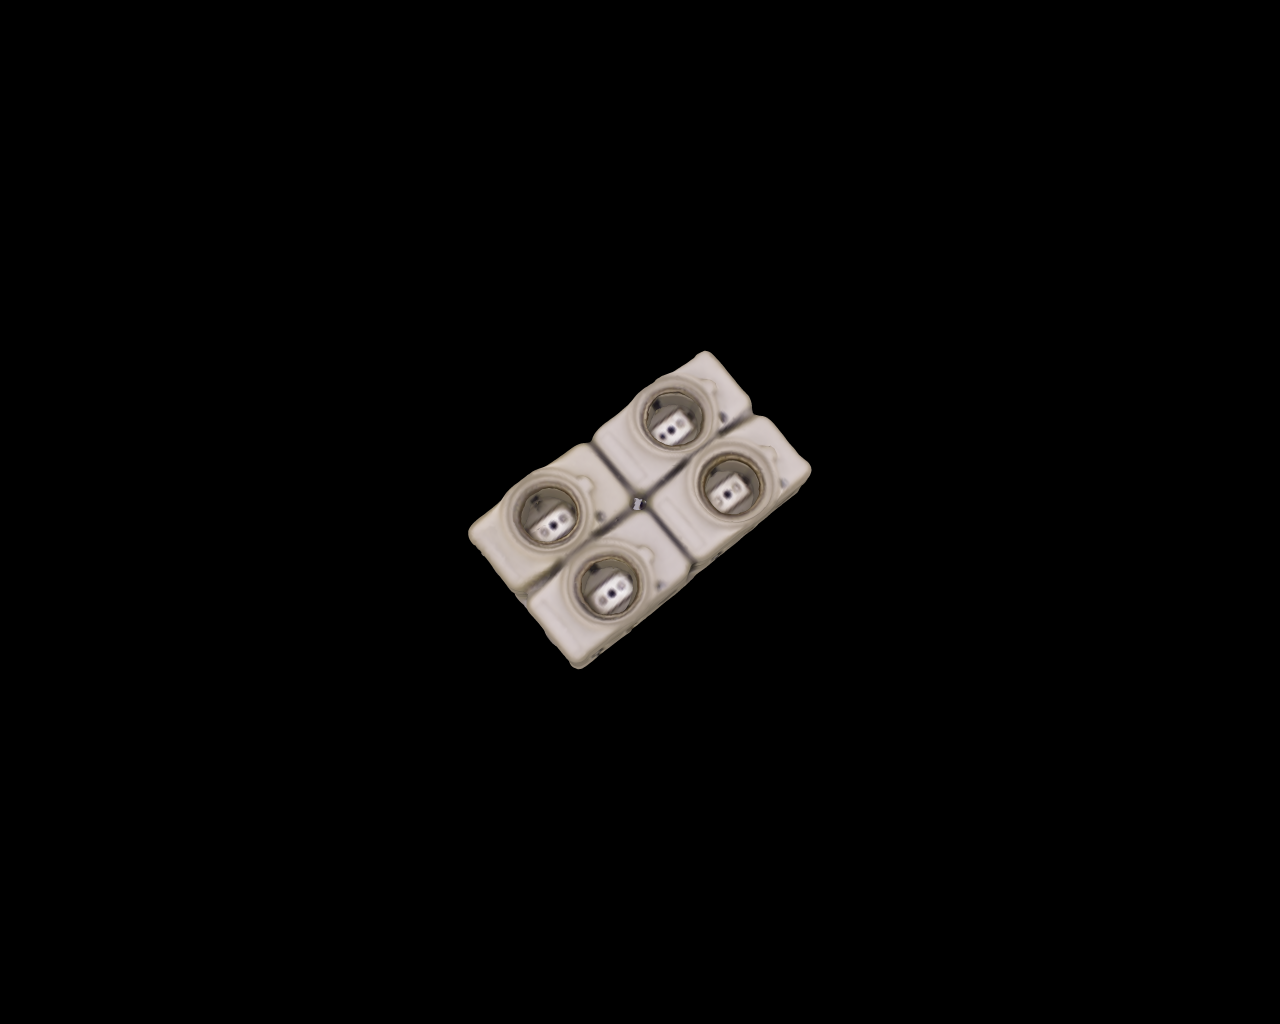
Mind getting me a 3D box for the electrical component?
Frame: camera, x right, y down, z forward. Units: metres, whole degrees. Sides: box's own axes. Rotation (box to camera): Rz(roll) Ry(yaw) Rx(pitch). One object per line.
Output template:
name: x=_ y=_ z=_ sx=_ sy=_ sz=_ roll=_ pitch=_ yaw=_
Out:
electrical component: x=0.001 y=-0.003 z=0.650 sx=0.186 sy=0.105 sz=0.060 roll=-38 pitch=-9 yaw=-7
